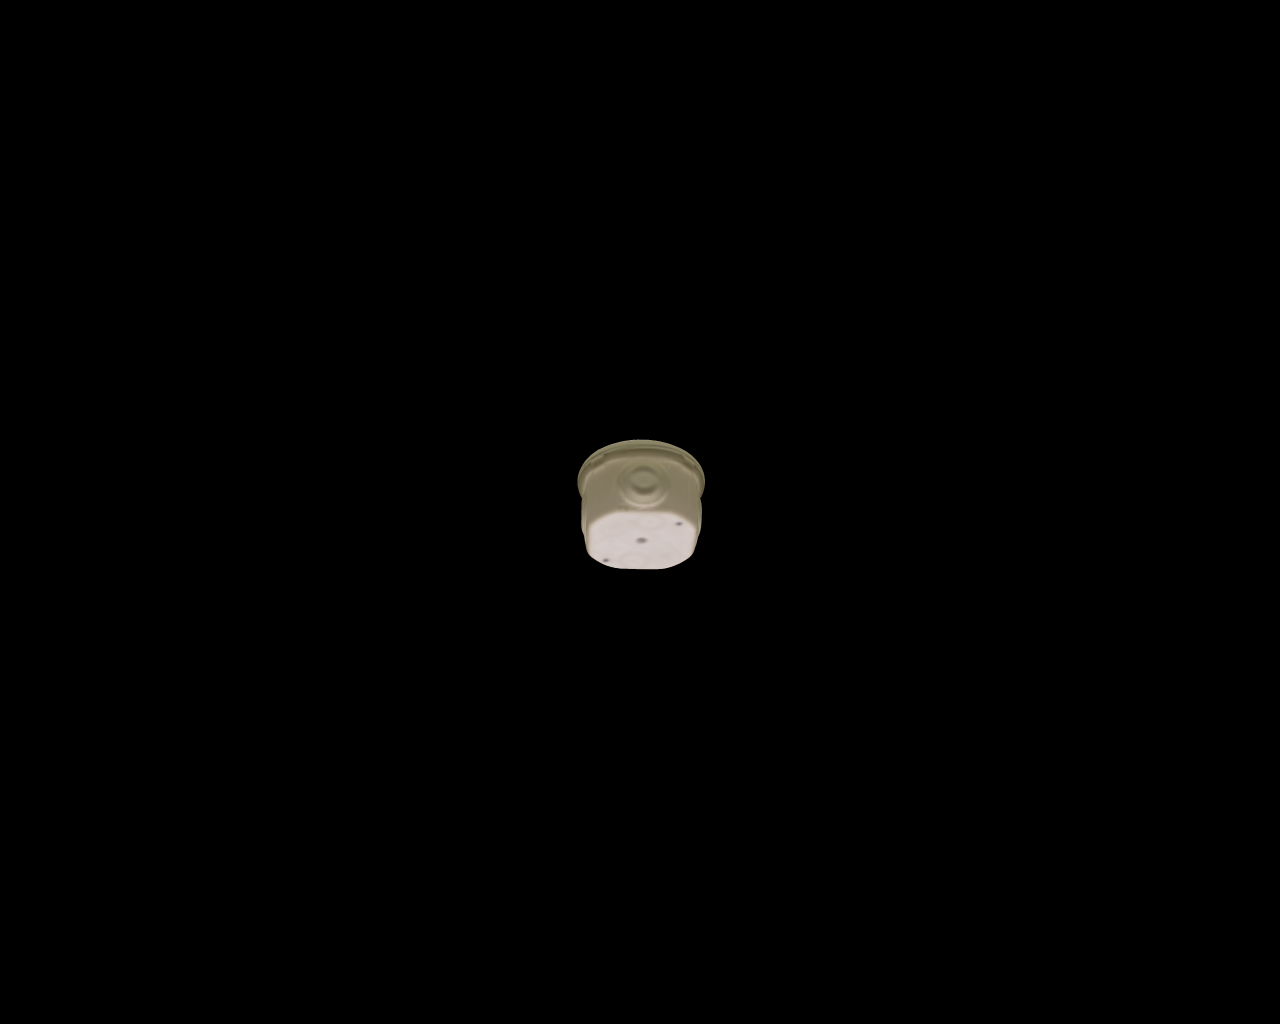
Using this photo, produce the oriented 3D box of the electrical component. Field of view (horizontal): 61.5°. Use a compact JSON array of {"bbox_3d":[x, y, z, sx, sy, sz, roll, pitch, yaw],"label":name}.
[{"bbox_3d":[0.001,-0.003,0.650,0.080,0.051,0.080,0,-34,0],"label":"electrical component"}]
